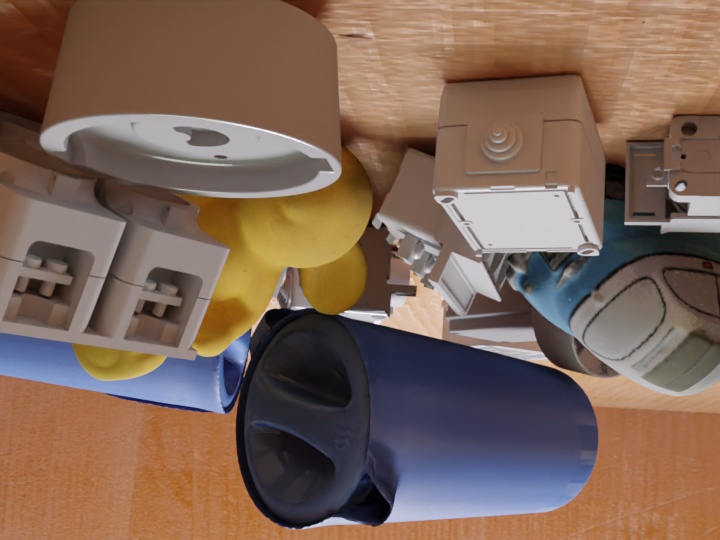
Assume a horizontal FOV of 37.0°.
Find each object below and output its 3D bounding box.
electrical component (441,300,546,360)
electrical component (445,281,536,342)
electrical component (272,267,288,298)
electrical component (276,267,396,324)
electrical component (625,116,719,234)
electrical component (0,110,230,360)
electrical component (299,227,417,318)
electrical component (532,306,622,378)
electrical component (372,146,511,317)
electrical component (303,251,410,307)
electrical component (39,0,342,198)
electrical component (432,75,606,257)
[{"bbox_3d":[0.139,0.049,1.003,0.113,0.057,0.078,10,168,-32],"label":"electrical component"},{"bbox_3d":[0.132,0.024,0.862,0.078,0.057,0.113,12,167,-38],"label":"electrical component"},{"bbox_3d":[-0.096,-0.015,0.771,0.099,0.064,0.099,14,179,0],"label":"electrical component"},{"bbox_3d":[-0.019,0.018,0.906,0.100,0.048,0.100,5,170,-9],"label":"electrical component"},{"bbox_3d":[0.167,-0.045,0.509,0.081,0.042,0.064,0,166,14],"label":"electrical component"},{"bbox_3d":[-0.156,-0.030,0.481,0.186,0.060,0.105,28,-171,41],"label":"electrical component"},{"bbox_3d":[0.000,0.000,0.752,0.081,0.063,0.042,3,174,2],"label":"electrical component"},{"bbox_3d":[0.173,0.028,0.769,0.099,0.099,0.064,12,173,-39],"label":"electrical component"},{"bbox_3d":[0.053,-0.024,0.595,0.063,0.078,0.121,24,175,15],"label":"electrical component"},{"bbox_3d":[0.001,0.001,0.819,0.077,0.043,0.079,6,170,-13],"label":"electrical component"},{"bbox_3d":[-0.059,-0.069,0.395,0.108,0.060,0.108,4,170,1],"label":"electrical component"},{"bbox_3d":[0.072,-0.050,0.477,0.062,0.061,0.096,0,162,20],"label":"electrical component"}]
